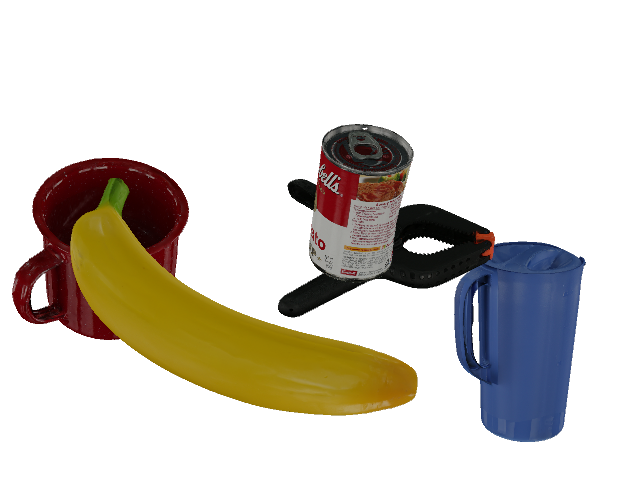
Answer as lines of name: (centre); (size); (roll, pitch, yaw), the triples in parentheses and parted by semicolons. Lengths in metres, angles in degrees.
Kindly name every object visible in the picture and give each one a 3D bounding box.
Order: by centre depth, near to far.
banana: (-0.052, 0.032, 0.487); (0.198, 0.069, 0.037); (33, -25, 24)
mug: (-0.140, 0.014, 0.665); (0.093, 0.081, 0.117); (35, 48, 23)
soup can: (0.029, -0.028, 0.810); (0.068, 0.102, 0.068); (5, 36, -4)
clamp: (0.059, 0.012, 1.018); (0.210, 0.164, 0.036); (5, -39, 8)
pitcher: (0.254, 0.131, 1.366); (0.149, 0.243, 0.144); (5, 17, 17)
